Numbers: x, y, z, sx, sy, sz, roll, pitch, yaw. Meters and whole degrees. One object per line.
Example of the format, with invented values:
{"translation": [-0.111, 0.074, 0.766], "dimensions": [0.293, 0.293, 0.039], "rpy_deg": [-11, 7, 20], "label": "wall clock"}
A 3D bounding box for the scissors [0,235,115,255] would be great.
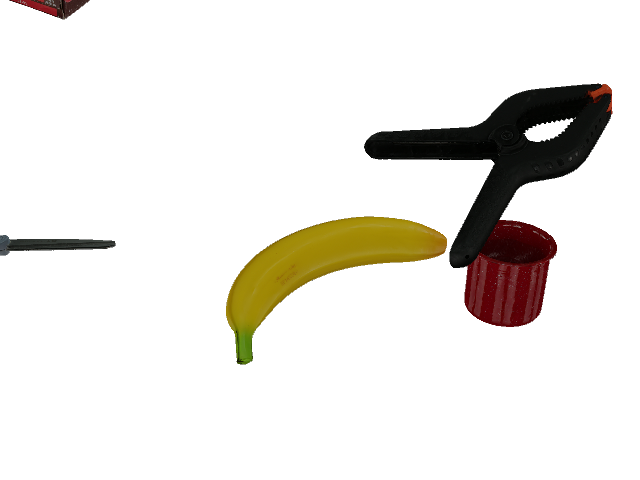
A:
{"translation": [-0.279, 0.011, 0.872], "dimensions": [0.202, 0.016, 0.096], "rpy_deg": [5, 24, 6], "label": "scissors"}

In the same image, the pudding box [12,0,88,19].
{"translation": [-0.204, -0.215, 0.799], "dimensions": [0.090, 0.039, 0.113], "rpy_deg": [21, 37, 7], "label": "pudding box"}

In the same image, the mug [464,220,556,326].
{"translation": [0.191, 0.030, 1.118], "dimensions": [0.093, 0.081, 0.117], "rpy_deg": [-5, 31, -11], "label": "mug"}

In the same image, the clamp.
{"translation": [0.159, -0.068, 0.900], "dimensions": [0.210, 0.165, 0.036], "rpy_deg": [-22, -39, -2], "label": "clamp"}

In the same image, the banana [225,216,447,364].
{"translation": [0.002, 0.021, 0.787], "dimensions": [0.197, 0.069, 0.037], "rpy_deg": [-28, -9, -25], "label": "banana"}
